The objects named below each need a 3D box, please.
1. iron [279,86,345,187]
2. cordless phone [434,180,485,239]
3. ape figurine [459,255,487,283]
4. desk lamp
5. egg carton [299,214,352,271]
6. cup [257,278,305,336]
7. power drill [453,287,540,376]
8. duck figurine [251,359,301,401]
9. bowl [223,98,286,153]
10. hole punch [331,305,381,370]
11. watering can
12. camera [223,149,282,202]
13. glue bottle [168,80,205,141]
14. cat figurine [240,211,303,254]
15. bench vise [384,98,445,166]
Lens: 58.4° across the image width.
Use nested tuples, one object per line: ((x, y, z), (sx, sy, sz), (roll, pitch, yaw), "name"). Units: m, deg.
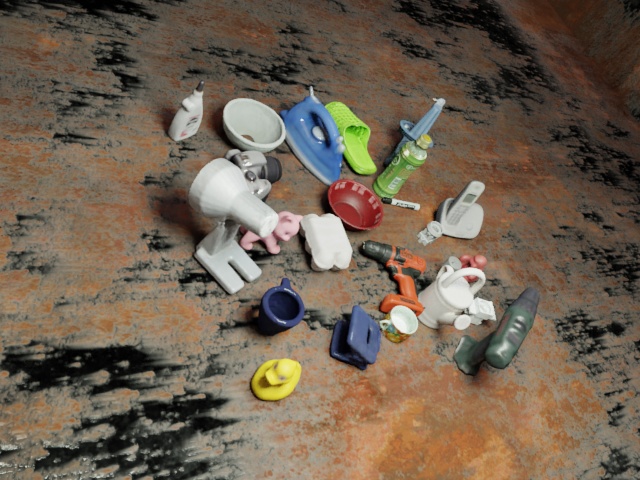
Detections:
((0.004, -0.276, 1.522), (0.119, 0.141, 0.258), (-19, 68, -40), "iron")
((0.420, -0.090, 1.607), (0.148, 0.184, 0.094), (6, 53, -28), "cordless phone")
((0.411, 0.071, 1.542), (0.076, 0.092, 0.078), (27, 46, -11), "ape figurine")
((-0.179, -0.032, 1.169), (0.203, 0.213, 0.118), (46, 46, 7), "desk lamp")
((0.012, 0.005, 1.360), (0.107, 0.069, 0.150), (-3, 58, -33), "egg carton")
((-0.089, 0.143, 1.173), (0.092, 0.094, 0.117), (18, 49, -19), "cup")
((0.414, 0.226, 1.343), (0.075, 0.208, 0.230), (40, 45, 1), "power drill")
((-0.073, 0.257, 1.101), (0.105, 0.086, 0.077), (-18, 67, -40), "duck figurine")
((-0.176, -0.276, 1.456), (0.168, 0.074, 0.167), (17, 49, -20), "bowl")
((0.089, 0.209, 1.235), (0.101, 0.091, 0.108), (25, 47, -13), "hole punch")
((0.319, 0.133, 1.365), (0.101, 0.193, 0.172), (-4, 59, -34), "watering can")
((-0.149, -0.155, 1.361), (0.137, 0.100, 0.143), (-13, 64, -38), "camera")
((-0.299, -0.306, 1.333), (0.037, 0.173, 0.078), (44, 45, 5), "glue bottle")
((-0.103, -0.028, 1.280), (0.128, 0.117, 0.067), (8, 53, -27), "cat figurine")
((0.289, -0.297, 1.661), (0.122, 0.219, 0.207), (23, 47, -15), "bench vise")
